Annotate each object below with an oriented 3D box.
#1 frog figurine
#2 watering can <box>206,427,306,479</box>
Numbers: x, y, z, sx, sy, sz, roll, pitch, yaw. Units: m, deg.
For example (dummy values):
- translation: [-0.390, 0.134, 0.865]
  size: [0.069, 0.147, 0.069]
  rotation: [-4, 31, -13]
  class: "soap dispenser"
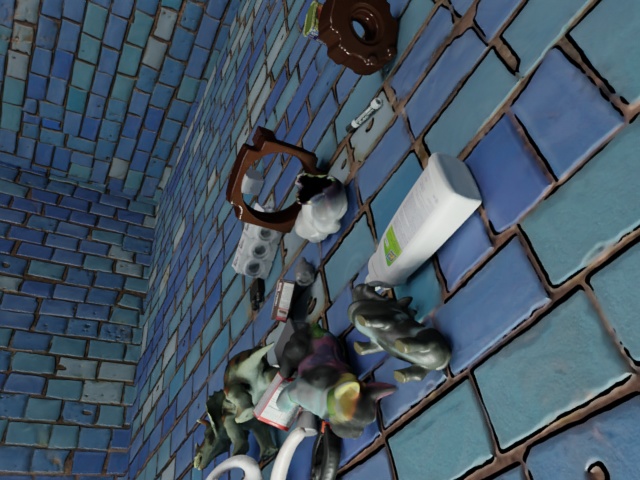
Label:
- translation: [0.003, -0.055, 1.092]
  size: [0.140, 0.123, 0.156]
  rotation: [-125, 18, -49]
  class: "frog figurine"
- translation: [-0.115, 0.498, 0.935]
  size: [0.342, 0.103, 0.228]
  rotation: [-41, 58, 29]
  class: "watering can"
